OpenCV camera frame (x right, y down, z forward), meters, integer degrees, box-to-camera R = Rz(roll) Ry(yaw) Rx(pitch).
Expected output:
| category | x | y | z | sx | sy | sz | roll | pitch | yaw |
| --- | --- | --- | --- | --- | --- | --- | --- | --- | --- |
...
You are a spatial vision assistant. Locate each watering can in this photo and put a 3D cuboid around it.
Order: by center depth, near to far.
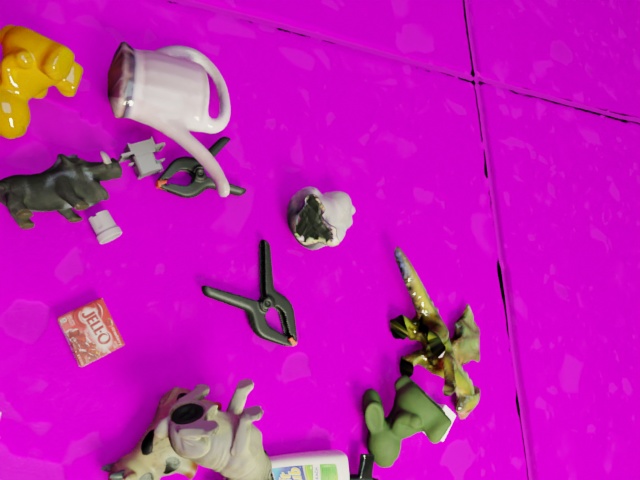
| category | x | y | z | sx | sy | sz | roll | pitch | yaw |
| --- | --- | --- | --- | --- | --- | --- | --- | --- | --- |
| watering can | -0.266 | -0.237 | 0.931 | 0.224 | 0.102 | 0.355 | 6 | 56 | -28 |

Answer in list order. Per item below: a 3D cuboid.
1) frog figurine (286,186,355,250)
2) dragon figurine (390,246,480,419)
| category | x | y | z | sx | sy | sz | roll | pitch | yaw |
| --- | --- | --- | --- | --- | --- | --- | --- | --- | --- |
| frog figurine | 0.003 | -0.054 | 1.079 | 0.137 | 0.121 | 0.162 | 46 | 25 | -4 |
| dragon figurine | 0.283 | 0.207 | 1.175 | 0.243 | 0.121 | 0.413 | -2 | 81 | -48 |
